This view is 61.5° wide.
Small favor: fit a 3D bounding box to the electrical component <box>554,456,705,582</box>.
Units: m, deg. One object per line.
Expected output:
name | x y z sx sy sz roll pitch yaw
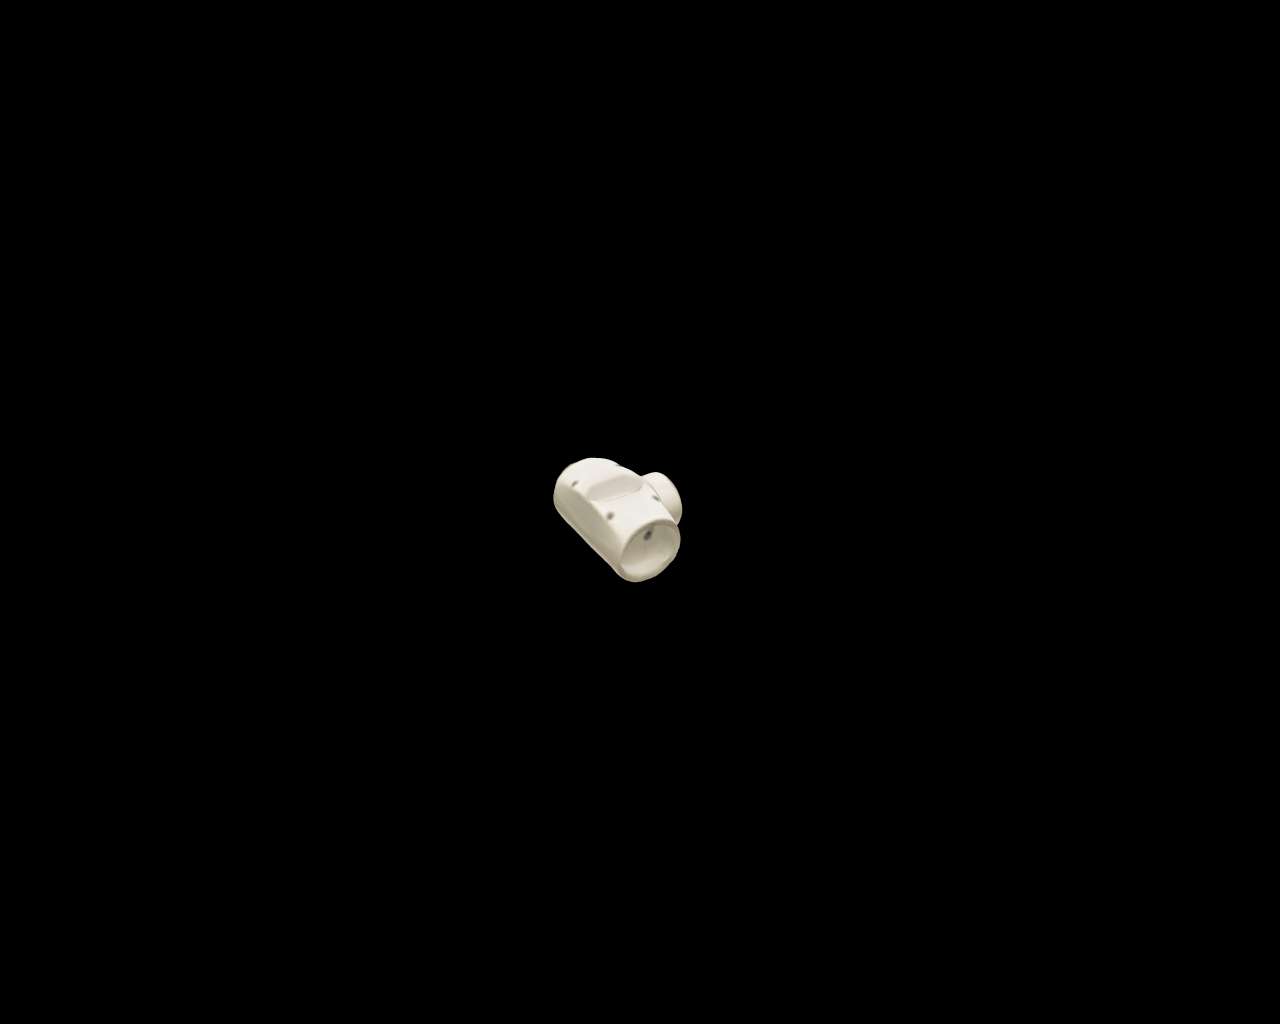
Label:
electrical component | 0.001 -0.003 0.650 0.079 0.043 0.077 -20 41 -25
